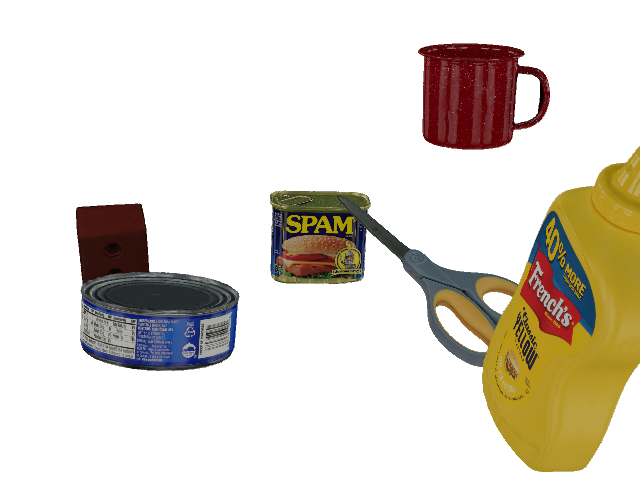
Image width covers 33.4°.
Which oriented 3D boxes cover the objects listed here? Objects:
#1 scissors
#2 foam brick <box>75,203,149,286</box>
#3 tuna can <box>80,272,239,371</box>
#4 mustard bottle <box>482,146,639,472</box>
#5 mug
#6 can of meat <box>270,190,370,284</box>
[{"bbox_3d":[0.097,0.019,0.851,0.096,0.016,0.202,-13,48,-21],"label":"scissors"},{"bbox_3d":[-0.162,0.017,0.839,0.053,0.078,0.051,-6,28,-11],"label":"foam brick"},{"bbox_3d":[-0.088,0.043,0.585,0.086,0.034,0.086,4,11,-1],"label":"tuna can"},{"bbox_3d":[0.141,0.030,0.563,0.058,0.192,0.096,3,42,-13],"label":"mustard bottle"},{"bbox_3d":[0.144,-0.128,0.948,0.117,0.081,0.093,4,19,12],"label":"mug"},{"bbox_3d":[-0.002,-0.003,1.095,0.102,0.084,0.057,1,19,-4],"label":"can of meat"}]
